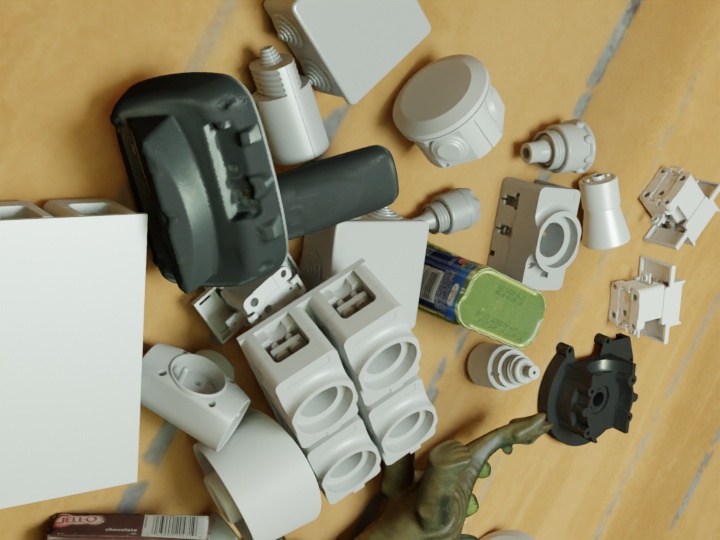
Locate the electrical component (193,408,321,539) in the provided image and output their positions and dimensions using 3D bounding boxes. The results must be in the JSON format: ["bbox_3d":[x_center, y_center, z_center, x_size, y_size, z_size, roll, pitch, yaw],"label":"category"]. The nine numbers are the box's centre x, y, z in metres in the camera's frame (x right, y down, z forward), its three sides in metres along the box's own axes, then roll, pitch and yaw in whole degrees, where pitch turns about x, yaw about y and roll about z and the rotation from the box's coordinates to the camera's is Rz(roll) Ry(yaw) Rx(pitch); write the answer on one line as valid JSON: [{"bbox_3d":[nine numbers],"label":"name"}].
[{"bbox_3d":[-0.079,0.155,0.800,0.064,0.099,0.099,-30,120,-18],"label":"electrical component"}]

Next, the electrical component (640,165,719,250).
[{"bbox_3d":[0.309,-0.063,1.046,0.081,0.042,0.064,-52,126,-11],"label":"electrical component"}]

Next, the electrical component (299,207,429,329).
[{"bbox_3d":[0.000,0.000,0.838,0.100,0.048,0.099,-2,106,-36],"label":"electrical component"}]

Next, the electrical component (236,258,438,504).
[{"bbox_3d":[-0.009,0.092,0.803,0.105,0.060,0.186,-33,143,-12],"label":"electrical component"}]

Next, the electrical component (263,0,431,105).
[{"bbox_3d":[-0.010,-0.182,0.772,0.099,0.048,0.099,-46,126,-15],"label":"electrical component"}]

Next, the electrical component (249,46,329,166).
[{"bbox_3d":[-0.054,-0.120,0.763,0.043,0.043,0.081,-32,121,-24],"label":"electrical component"}]

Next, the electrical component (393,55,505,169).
[{"bbox_3d":[0.070,-0.122,0.831,0.080,0.080,0.051,-53,133,-10],"label":"electrical component"}]

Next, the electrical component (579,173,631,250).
[{"bbox_3d":[0.222,-0.056,0.987,0.044,0.044,0.065,-24,113,-28],"label":"electrical component"}]

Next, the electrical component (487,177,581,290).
[{"bbox_3d":[0.153,-0.030,0.935,0.050,0.056,0.089,1,104,-36],"label":"electrical component"}]

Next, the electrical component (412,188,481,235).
[{"bbox_3d":[0.067,-0.045,0.882,0.061,0.035,0.035,-20,116,-27],"label":"electrical component"}]

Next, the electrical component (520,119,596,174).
[{"bbox_3d":[0.169,-0.104,0.931,0.062,0.048,0.048,-10,111,-26],"label":"electrical component"}]

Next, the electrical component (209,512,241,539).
[{"bbox_3d":[-0.120,0.220,0.825,0.055,0.045,0.045,-37,123,-21],"label":"electrical component"}]

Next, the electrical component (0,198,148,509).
[{"bbox_3d":[-0.203,0.050,0.699,0.105,0.060,0.186,-5,108,-35],"label":"electrical component"}]

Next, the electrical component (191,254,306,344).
[{"bbox_3d":[-0.075,0.016,0.780,0.081,0.064,0.042,-44,126,-17],"label":"electrical component"}]

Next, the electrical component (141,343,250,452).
[{"bbox_3d":[-0.115,0.082,0.772,0.044,0.077,0.079,-61,175,30],"label":"electrical component"}]

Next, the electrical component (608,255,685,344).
[{"bbox_3d":[0.280,0.031,1.056,0.064,0.042,0.081,-10,110,-31],"label":"electrical component"}]

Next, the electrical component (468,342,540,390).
[{"bbox_3d":[0.128,0.086,0.945,0.040,0.078,0.040,-1,92,-30],"label":"electrical component"}]

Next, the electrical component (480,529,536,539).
[{"bbox_3d":[0.141,0.291,1.016,0.080,0.080,0.051,-40,130,-19],"label":"electrical component"}]
